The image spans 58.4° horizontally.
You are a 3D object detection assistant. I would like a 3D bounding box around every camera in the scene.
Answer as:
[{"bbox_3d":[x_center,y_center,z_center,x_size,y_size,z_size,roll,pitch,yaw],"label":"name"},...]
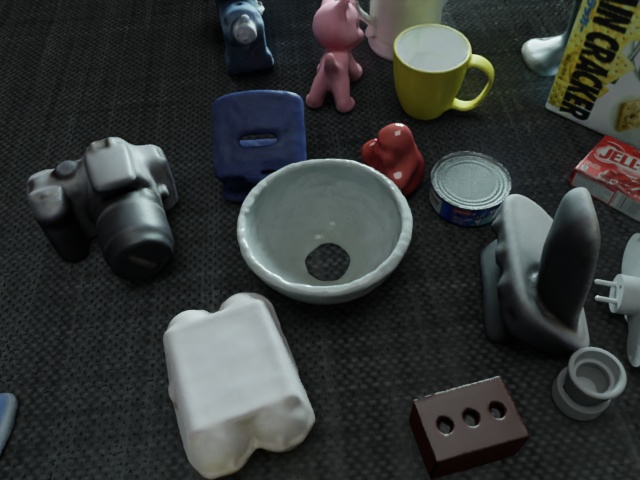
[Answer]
[{"bbox_3d":[-0.213,-0.027,0.579,0.143,0.101,0.136,-20,55,-12],"label":"camera"}]

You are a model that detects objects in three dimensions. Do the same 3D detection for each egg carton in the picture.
[{"bbox_3d":[-0.073,0.117,0.484,0.107,0.069,0.150,-19,55,-11],"label":"egg carton"}]

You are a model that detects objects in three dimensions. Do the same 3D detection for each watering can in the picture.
[{"bbox_3d":[0.121,-0.347,0.749,0.100,0.194,0.173,38,63,26],"label":"watering can"}]

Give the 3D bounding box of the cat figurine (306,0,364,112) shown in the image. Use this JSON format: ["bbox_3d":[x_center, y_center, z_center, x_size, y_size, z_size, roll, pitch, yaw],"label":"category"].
[{"bbox_3d":[0.020,-0.246,0.725,0.067,0.118,0.128,6,53,7],"label":"cat figurine"}]

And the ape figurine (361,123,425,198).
[{"bbox_3d":[0.079,-0.089,0.620,0.076,0.092,0.077,-6,53,-2],"label":"ape figurine"}]

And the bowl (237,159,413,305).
[{"bbox_3d":[0.005,0.002,0.565,0.167,0.075,0.167,-1,53,2],"label":"bowl"}]

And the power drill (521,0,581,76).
[{"bbox_3d":[0.321,-0.310,0.705,0.229,0.208,0.075,-5,53,-2],"label":"power drill"}]

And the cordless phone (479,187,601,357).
[{"bbox_3d":[0.199,0.002,0.488,0.094,0.185,0.147,0,53,2],"label":"cordless phone"}]

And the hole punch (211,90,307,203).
[{"bbox_3d":[-0.064,-0.104,0.638,0.108,0.091,0.101,-5,53,-1],"label":"hole punch"}]

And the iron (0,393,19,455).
[{"bbox_3d":[-0.346,0.188,0.397,0.118,0.141,0.259,26,58,20],"label":"iron"}]

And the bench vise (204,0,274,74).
[{"bbox_3d":[-0.103,-0.345,0.740,0.122,0.220,0.207,-27,56,-17],"label":"bench vise"}]
